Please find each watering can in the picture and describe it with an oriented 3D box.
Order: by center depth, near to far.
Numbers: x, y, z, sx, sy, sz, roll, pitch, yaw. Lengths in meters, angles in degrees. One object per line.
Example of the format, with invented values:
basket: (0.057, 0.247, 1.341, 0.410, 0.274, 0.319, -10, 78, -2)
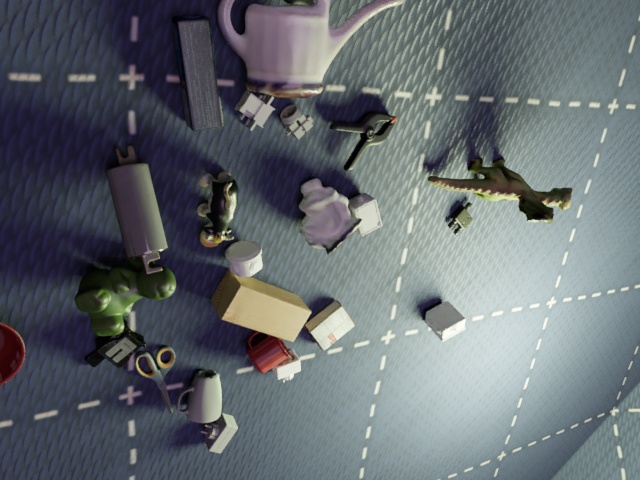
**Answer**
watering can: (-0.020, -0.381, 0.982, 0.348, 0.106, 0.220, 2, 116, -5)

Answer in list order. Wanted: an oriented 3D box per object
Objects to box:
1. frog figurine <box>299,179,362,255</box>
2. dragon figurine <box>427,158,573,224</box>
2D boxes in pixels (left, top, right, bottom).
frog figurine: (0.004, -0.060, 1.197, 0.137, 0.123, 0.159, -42, 90, 6)
dragon figurine: (0.503, -0.117, 1.353, 0.412, 0.247, 0.120, -8, 121, -28)
